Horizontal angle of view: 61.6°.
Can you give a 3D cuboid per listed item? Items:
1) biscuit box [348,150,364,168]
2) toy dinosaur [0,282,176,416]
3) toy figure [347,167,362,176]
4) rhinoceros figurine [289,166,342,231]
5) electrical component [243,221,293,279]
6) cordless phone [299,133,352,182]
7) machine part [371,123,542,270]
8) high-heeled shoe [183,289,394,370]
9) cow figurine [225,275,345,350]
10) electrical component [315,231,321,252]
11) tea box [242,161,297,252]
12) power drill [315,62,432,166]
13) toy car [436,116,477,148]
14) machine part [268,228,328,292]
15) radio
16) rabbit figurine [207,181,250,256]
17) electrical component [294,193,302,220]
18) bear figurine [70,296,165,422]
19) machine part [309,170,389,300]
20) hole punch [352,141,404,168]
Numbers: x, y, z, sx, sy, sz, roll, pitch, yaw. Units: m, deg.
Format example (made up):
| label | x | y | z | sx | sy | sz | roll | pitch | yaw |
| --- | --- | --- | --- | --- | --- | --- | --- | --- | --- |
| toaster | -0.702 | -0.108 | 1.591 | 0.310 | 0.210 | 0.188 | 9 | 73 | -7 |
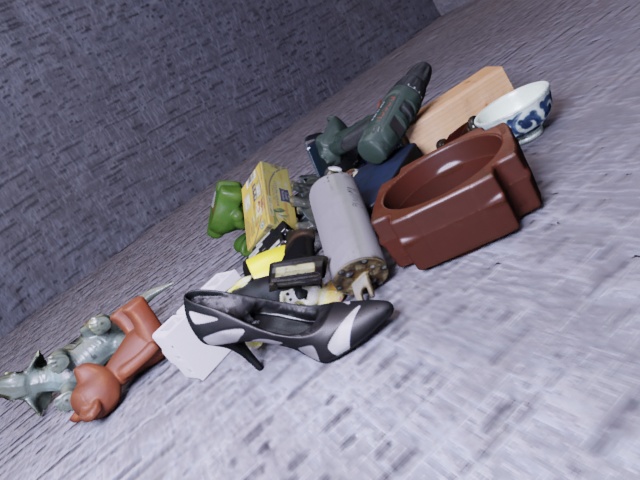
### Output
| label | x | y | z | sx | sy | sz | roll | pitch | yaw |
| --- | --- | --- | --- | --- | --- | --- | --- | --- | --- |
| biscuit box | 0.097 | -0.213 | 1.303 | 0.203 | 0.062 | 0.059 | -33 | 16 | 3 |
| toy dinosaur | -0.479 | 0.225 | 1.116 | 0.405 | 0.131 | 0.192 | -37 | 17 | -29 |
| toy figure | 0.079 | -0.123 | 1.095 | 0.155 | 0.064 | 0.058 | -5 | 49 | 57 |
| rhinoceros figurine | 0.003 | -0.083 | 1.003 | 0.112 | 0.073 | 0.190 | -8 | 26 | 12 |
| electrical component | -0.080 | 0.029 | 0.955 | 0.115 | 0.058 | 0.134 | -43 | 17 | 7 |
| cordless phone | -0.011 | -0.170 | 1.245 | 0.089 | 0.146 | 0.184 | -30 | 15 | -23 |
| machine part | 0.176 | -0.058 | 0.710 | 0.201 | 0.087 | 0.201 | -26 | 18 | 23 |
| high-heeled shoe | -0.046 | 0.080 | 0.645 | 0.249 | 0.145 | 0.086 | -28 | 19 | 26 |
| cow figurine | -0.054 | 0.077 | 0.746 | 0.167 | 0.098 | 0.068 | -26 | 15 | 7 |
| electrical component | -0.002 | -0.003 | 0.990 | 0.063 | 0.021 | 0.094 | -11 | 33 | 54 |
| tea box | -0.104 | -0.063 | 1.083 | 0.098 | 0.068 | 0.170 | -47 | 42 | 41 |
| power drill | 0.100 | -0.224 | 1.013 | 0.207 | 0.086 | 0.232 | -7 | 46 | 43 |
| toy car | 0.221 | -0.136 | 0.889 | 0.089 | 0.053 | 0.202 | -39 | 10 | 44 |
| machine part | -0.029 | 0.027 | 0.716 | 0.084 | 0.039 | 0.139 | -15 | 24 | 5 |
| radio | 0.097 | -0.070 | 0.912 | 0.131 | 0.073 | 0.229 | -21 | 20 | 38 |
| rabbit figurine | -0.159 | -0.044 | 1.209 | 0.121 | 0.170 | 0.159 | -157 | 80 | -72 |
| electrical component | -0.020 | -0.071 | 1.151 | 0.075 | 0.048 | 0.119 | -26 | -19 | 18 |
| bear figurine | -0.356 | 0.207 | 0.912 | 0.196 | 0.132 | 0.120 | -40 | 8 | -35 |
| machine part | 0.037 | -0.012 | 0.741 | 0.079 | 0.079 | 0.243 | -29 | 46 | 16 |
| hole punch | 0.149 | -0.198 | 1.163 | 0.142 | 0.092 | 0.115 | -45 | -10 | -24 |
